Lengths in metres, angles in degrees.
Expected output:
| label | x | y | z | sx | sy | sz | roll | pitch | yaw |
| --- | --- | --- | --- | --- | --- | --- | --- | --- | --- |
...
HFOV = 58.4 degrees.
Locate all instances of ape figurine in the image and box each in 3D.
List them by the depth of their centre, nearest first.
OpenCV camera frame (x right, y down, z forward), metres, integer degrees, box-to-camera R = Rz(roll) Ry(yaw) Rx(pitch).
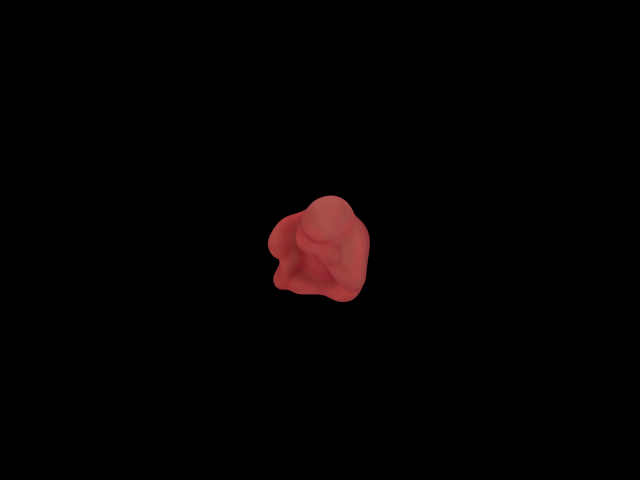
| label | x | y | z | sx | sy | sz | roll | pitch | yaw |
| --- | --- | --- | --- | --- | --- | --- | --- | --- | --- |
| ape figurine | 0.004 | 0.001 | 0.400 | 0.076 | 0.092 | 0.077 | -32 | 64 | -18 |
